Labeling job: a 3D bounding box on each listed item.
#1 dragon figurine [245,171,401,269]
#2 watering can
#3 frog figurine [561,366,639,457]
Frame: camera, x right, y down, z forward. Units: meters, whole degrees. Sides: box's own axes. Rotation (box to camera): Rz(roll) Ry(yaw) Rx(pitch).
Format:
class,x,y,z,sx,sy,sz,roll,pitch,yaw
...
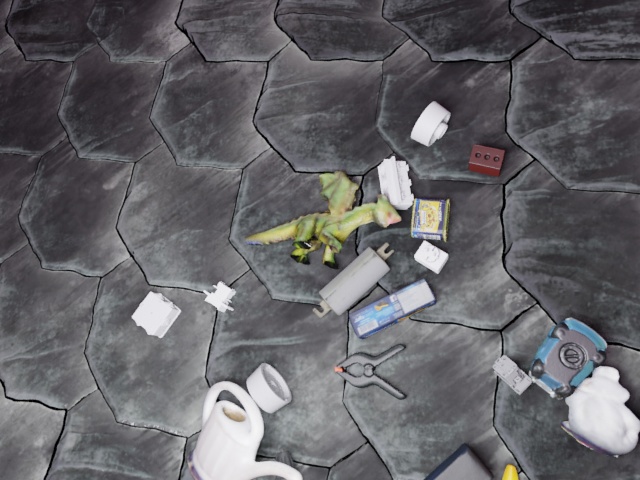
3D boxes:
class,x,y,z,sx,sy,sz,roll,pitch,yaw
dragon figurine,0.004,-0.066,1.306,0.411,0.120,0.247,11,66,30
watering can,-0.180,0.468,1.122,0.352,0.103,0.223,35,102,45
frog figurine,0.566,0.335,1.023,0.138,0.122,0.159,24,92,39
